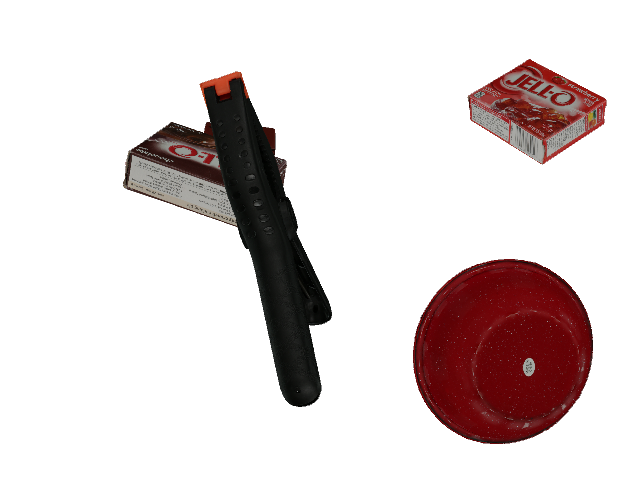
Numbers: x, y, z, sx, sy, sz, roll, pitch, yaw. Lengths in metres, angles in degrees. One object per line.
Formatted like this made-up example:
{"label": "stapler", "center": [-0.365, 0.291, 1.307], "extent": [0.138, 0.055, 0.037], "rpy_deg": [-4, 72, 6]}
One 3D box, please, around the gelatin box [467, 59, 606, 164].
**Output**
{"label": "gelatin box", "center": [0.179, -0.109, 0.886], "extent": [0.073, 0.030, 0.089], "rpy_deg": [-32, 48, -21]}

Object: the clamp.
{"label": "clamp", "center": [-0.033, -0.008, 0.717], "extent": [0.036, 0.210, 0.164], "rpy_deg": [-16, 6, 6]}

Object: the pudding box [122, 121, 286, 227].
{"label": "pudding box", "center": [-0.095, -0.056, 0.890], "extent": [0.113, 0.039, 0.090], "rpy_deg": [17, 24, 9]}

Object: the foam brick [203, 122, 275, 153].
{"label": "foam brick", "center": [-0.088, -0.090, 1.139], "extent": [0.078, 0.051, 0.053], "rpy_deg": [5, 31, -3]}

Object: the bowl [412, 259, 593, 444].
{"label": "bowl", "center": [0.161, 0.098, 0.886], "extent": [0.162, 0.162, 0.055], "rpy_deg": [0, 7, -10]}
